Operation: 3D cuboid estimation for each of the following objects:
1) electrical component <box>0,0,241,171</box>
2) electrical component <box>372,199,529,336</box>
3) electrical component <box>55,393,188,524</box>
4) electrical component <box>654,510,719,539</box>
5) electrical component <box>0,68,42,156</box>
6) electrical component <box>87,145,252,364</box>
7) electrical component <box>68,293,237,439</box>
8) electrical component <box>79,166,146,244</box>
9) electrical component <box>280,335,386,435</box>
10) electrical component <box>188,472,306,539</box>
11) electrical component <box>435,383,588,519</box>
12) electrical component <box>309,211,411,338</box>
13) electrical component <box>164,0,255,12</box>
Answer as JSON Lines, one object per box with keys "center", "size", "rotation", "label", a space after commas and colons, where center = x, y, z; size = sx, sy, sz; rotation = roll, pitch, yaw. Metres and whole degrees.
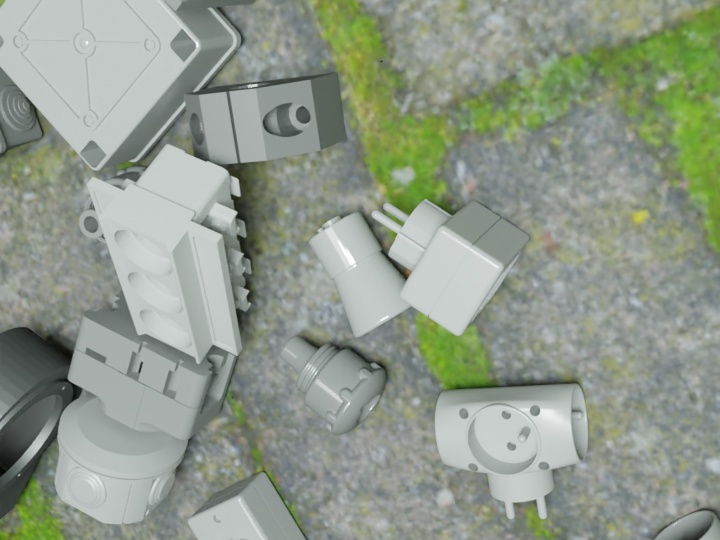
{"center": [-0.144, -0.133, 0.620], "size": [0.108, 0.056, 0.109], "rotation": [48, 116, 2], "label": "electrical component"}
{"center": [0.041, -0.013, 0.578], "size": [0.077, 0.066, 0.047], "rotation": [34, 115, 9], "label": "electrical component"}
{"center": [-0.154, 0.118, 0.686], "size": [0.080, 0.080, 0.051], "rotation": [25, 118, 13], "label": "electrical component"}
{"center": [0.184, 0.184, 0.593], "size": [0.079, 0.043, 0.077], "rotation": [-35, 91, 25], "label": "electrical component"}
{"center": [-0.258, -0.109, 0.676], "size": [0.100, 0.048, 0.099], "rotation": [-13, 100, 24], "label": "electrical component"}
{"center": [-0.100, -0.008, 0.606], "size": [0.079, 0.063, 0.121], "rotation": [24, 151, 14], "label": "electrical component"}
{"center": [-0.131, 0.063, 0.676], "size": [0.089, 0.050, 0.055], "rotation": [25, 113, 13], "label": "electrical component"}
{"center": [-0.144, -0.034, 0.646], "size": [0.048, 0.062, 0.048], "rotation": [6, 108, 19], "label": "electrical component"}
{"center": [-0.019, 0.063, 0.637], "size": [0.062, 0.048, 0.048], "rotation": [37, 115, 15], "label": "electrical component"}
{"center": [-0.072, 0.185, 0.675], "size": [0.047, 0.076, 0.083], "rotation": [-29, 93, 26], "label": "electrical component"}
{"center": [0.088, 0.104, 0.606], "size": [0.077, 0.044, 0.079], "rotation": [-6, 103, 23], "label": "electrical component"}
{"center": [0.000, 0.000, 0.613], "size": [0.044, 0.044, 0.065], "rotation": [-32, 88, 26], "label": "electrical component"}
{"center": [-0.111, -0.212, 0.565], "size": [0.150, 0.089, 0.061], "rotation": [44, 116, 4], "label": "electrical component"}
